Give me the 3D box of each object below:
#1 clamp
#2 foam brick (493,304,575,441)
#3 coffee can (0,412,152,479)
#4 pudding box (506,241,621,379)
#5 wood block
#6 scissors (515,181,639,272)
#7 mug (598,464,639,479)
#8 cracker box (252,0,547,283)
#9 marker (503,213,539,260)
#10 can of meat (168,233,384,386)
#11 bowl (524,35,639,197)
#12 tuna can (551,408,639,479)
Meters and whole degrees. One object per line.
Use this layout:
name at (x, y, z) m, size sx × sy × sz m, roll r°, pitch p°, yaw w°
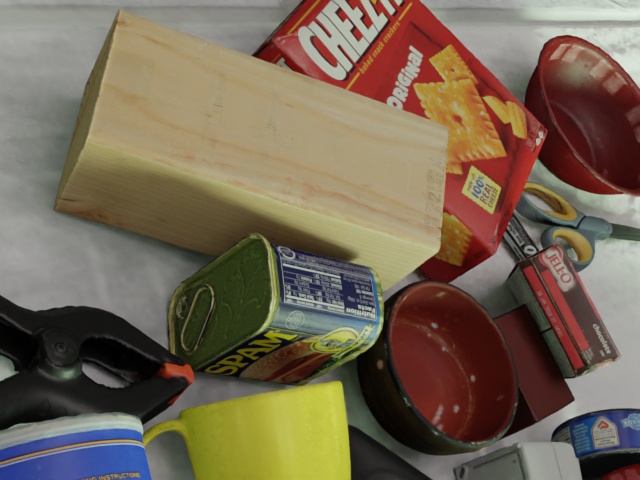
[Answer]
clamp at (-0.147, 0.056, 0.546) m, size 0.171 × 0.039 × 0.120 m, roll 8°, pitch 53°, yaw -44°
foam brick at (0.130, 0.094, 0.746) m, size 0.051 × 0.053 × 0.078 m, roll -15°, pitch 76°, yaw -44°
coffee can at (-0.113, 0.158, 0.467) m, size 0.102 × 0.103 × 0.140 m, roll -1°, pitch 66°, yaw -41°
pudding box at (0.173, 0.054, 0.773) m, size 0.039 × 0.113 × 0.090 m, roll -25°, pitch 80°, yaw 0°
wood block at (-0.038, -0.044, 0.627) m, size 0.205 × 0.091 × 0.090 m, roll 17°, pitch 62°, yaw -18°
scissors at (0.240, 0.003, 0.912) m, size 0.201 × 0.016 × 0.096 m, roll 20°, pitch 42°, yaw -31°
mug at (0.209, 0.211, 0.707) m, size 0.093 × 0.117 × 0.081 m, roll 46°, pitch 10°, yaw -37°
cracker box at (0.059, -0.096, 0.787) m, size 0.213 × 0.072 × 0.164 m, roll 43°, pitch 45°, yaw -10°
marker at (0.172, 0.020, 0.850) m, size 0.121 × 0.020 × 0.020 m, roll 55°, pitch 44°, yaw 1°
can of meat at (-0.025, 0.044, 0.611) m, size 0.083 × 0.102 × 0.057 m, roll 14°, pitch 57°, yaw -37°
bowl at (0.233, -0.099, 0.947) m, size 0.161 × 0.055 × 0.162 m, roll 20°, pitch 53°, yaw -30°
tuna can at (0.208, 0.150, 0.754) m, size 0.086 × 0.086 × 0.034 m, roll 20°, pitch 52°, yaw -30°
